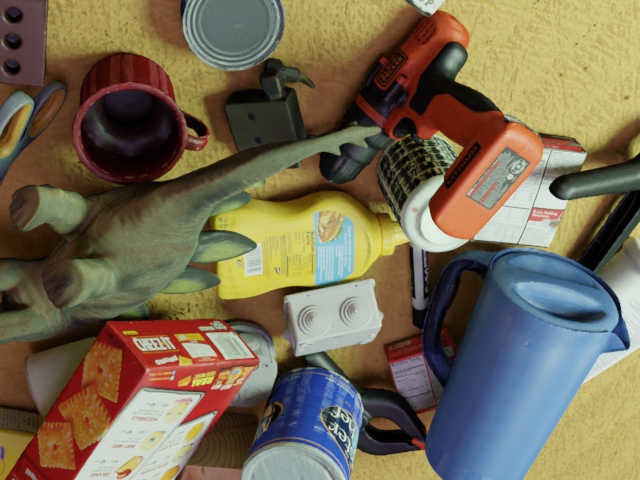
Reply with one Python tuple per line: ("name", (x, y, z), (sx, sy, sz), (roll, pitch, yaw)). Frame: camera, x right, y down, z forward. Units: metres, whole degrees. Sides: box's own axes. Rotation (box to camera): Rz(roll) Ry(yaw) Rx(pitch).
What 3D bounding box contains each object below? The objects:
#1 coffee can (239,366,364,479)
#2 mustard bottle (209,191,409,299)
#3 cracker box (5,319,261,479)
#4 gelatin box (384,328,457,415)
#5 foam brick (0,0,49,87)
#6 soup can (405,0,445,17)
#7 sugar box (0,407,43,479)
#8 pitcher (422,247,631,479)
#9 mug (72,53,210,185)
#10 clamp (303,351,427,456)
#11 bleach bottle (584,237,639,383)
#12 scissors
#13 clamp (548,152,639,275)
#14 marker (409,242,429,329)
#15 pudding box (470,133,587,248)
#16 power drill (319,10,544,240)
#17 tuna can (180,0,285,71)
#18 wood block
("coffee can", (-0.015, 0.205, 1.053), (0.103, 0.140, 0.103), (4, 115, 8))
("mustard bottle", (-0.007, 0.001, 1.012), (0.191, 0.058, 0.096), (-5, 118, -8))
("cracker box", (-0.177, 0.170, 0.989), (0.214, 0.072, 0.163), (-54, 153, 19))
("gelatin box", (0.113, 0.143, 1.146), (0.073, 0.030, 0.089), (-17, 124, 0))
("foam brick", (-0.246, -0.168, 0.857), (0.053, 0.051, 0.078), (3, 122, -13))
("soup can", (0.100, -0.243, 0.874), (0.068, 0.068, 0.102), (33, 111, -28))
("sugar box", (-0.286, 0.228, 1.105), (0.176, 0.048, 0.093), (14, 118, -18))
("pitcher", (0.181, 0.132, 1.061), (0.144, 0.149, 0.243), (5, 123, -23))
("mug", (-0.150, -0.103, 0.901), (0.117, 0.081, 0.093), (11, 119, -18))
("clamp", (0.037, 0.175, 1.131), (0.171, 0.039, 0.120), (12, 123, -4))
("bleach bottle", (0.264, 0.110, 1.139), (0.251, 0.068, 0.102), (-39, 120, 16))
("scissors", (-0.268, -0.070, 0.928), (0.016, 0.096, 0.202), (41, 141, 3))
("clamp", (0.321, -0.051, 1.050), (0.210, 0.036, 0.164), (-30, 142, -6))
("marker", (0.101, 0.041, 1.084), (0.020, 0.020, 0.121), (-9, 124, -6))
("pudding box", (0.196, -0.049, 1.036), (0.090, 0.039, 0.114), (6, 119, -16))
("power drill", (0.088, -0.084, 0.903), (0.057, 0.188, 0.185), (22, 114, -41))
("tuna can", (-0.074, -0.188, 0.892), (0.086, 0.034, 0.086), (-6, 123, -9))
("wood block", (-0.131, 0.292, 1.153), (0.090, 0.090, 0.206), (10, 119, -18))
